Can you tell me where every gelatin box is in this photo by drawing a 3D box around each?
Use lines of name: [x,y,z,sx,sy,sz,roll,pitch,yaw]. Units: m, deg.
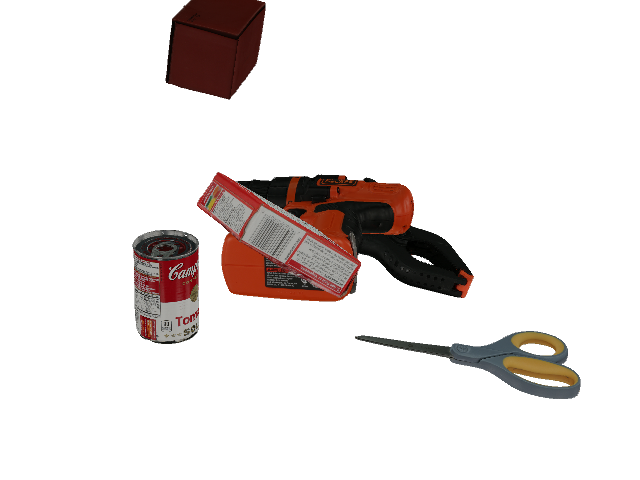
gelatin box: [-0.026,-0.003,0.683,0.089,0.030,0.073,31,3,-33]

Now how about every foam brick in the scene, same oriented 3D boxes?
foam brick: [-0.079,-0.150,0.806,0.053,0.051,0.078,15,33,6]

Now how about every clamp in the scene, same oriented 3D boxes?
clamp: [0.081,0.006,1.261,0.210,0.036,0.164,37,41,26]

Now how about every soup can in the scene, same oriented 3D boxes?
soup can: [-0.161,0.049,1.118,0.068,0.102,0.068,2,24,-1]

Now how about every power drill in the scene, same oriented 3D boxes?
power drill: [-0.022,-0.011,0.910,0.184,0.057,0.187,1,21,13]

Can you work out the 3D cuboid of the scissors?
scissors: [0.141,0.097,0.979,0.202,0.016,0.096,17,31,17]
